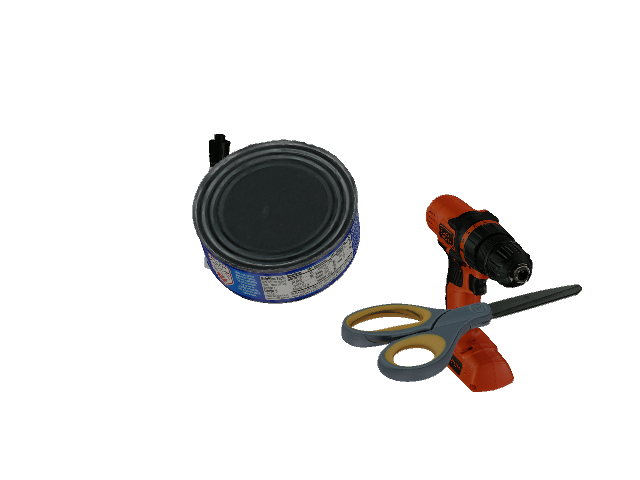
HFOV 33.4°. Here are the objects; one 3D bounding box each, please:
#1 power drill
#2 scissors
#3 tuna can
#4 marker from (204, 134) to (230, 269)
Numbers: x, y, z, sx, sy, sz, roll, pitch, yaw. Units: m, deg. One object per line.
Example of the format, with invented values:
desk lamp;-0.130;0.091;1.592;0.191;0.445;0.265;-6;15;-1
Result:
power drill;0.168;0.061;1.121;0.057;0.188;0.184;-10;25;-15
scissors;0.118;0.068;0.810;0.201;0.016;0.096;-5;31;-7
tuna can;-0.022;-0.010;0.560;0.086;0.086;0.034;0;-36;7
marker;-0.092;-0.034;0.948;0.020;0.121;0.020;3;15;-1
